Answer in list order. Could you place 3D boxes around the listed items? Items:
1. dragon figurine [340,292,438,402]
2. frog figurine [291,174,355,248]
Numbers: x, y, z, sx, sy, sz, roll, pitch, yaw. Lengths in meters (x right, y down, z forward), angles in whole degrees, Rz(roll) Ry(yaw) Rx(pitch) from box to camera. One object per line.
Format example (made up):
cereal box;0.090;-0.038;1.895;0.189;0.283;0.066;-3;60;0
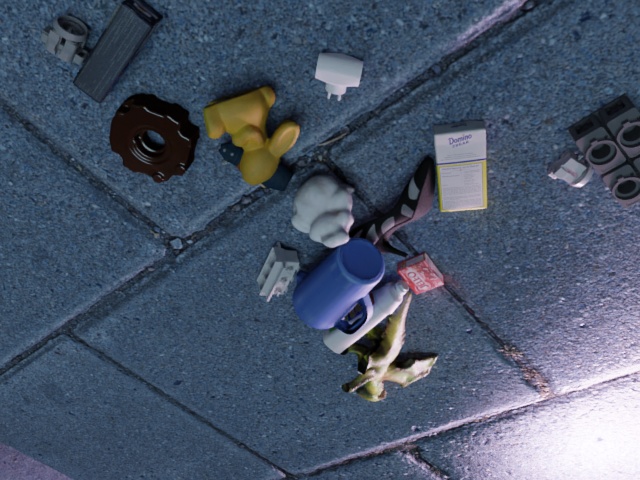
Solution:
dragon figurine;0.195;0.298;1.334;0.241;0.125;0.403;18;125;-29
frog figurine;0.003;-0.051;1.020;0.136;0.163;0.120;-20;122;23
